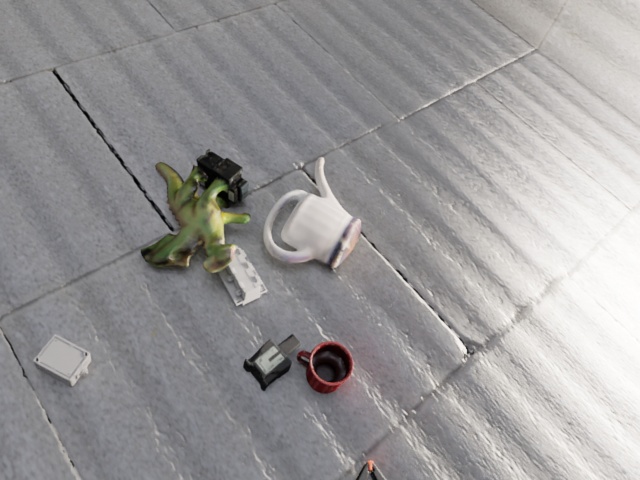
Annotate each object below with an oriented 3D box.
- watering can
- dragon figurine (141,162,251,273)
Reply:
[{"bbox_3d":[0.004,-0.065,1.301,0.225,0.101,0.355,28,54,6],"label":"watering can"},{"bbox_3d":[-0.326,-0.044,1.209,0.413,0.119,0.246,24,61,32],"label":"dragon figurine"}]
